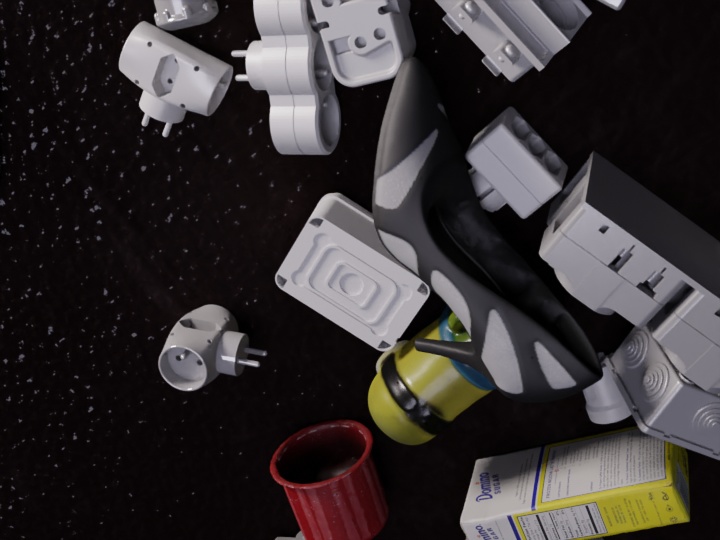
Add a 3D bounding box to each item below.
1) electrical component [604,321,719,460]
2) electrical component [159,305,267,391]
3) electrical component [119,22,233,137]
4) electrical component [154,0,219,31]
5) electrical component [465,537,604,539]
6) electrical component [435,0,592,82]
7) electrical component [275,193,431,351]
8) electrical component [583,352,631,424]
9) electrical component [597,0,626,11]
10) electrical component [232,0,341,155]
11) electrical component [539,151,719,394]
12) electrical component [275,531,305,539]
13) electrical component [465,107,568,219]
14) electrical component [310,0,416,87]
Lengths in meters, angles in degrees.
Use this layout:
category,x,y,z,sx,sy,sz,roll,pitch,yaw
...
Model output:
category,x,y,z,sx,sy,sz,roll,pitch,yaw
electrical component,0.244,0.088,0.806,0.100,0.099,0.048,21,117,-20
electrical component,-0.120,0.069,0.917,0.079,0.077,0.043,10,117,11
electrical component,-0.149,-0.142,0.843,0.077,0.043,0.079,28,119,1
electrical component,-0.135,-0.213,0.805,0.048,0.048,0.062,-8,106,19
electrical component,0.161,0.262,0.943,0.109,0.056,0.108,-28,105,25
electrical component,0.090,-0.194,0.738,0.121,0.078,0.063,45,140,-8
electrical component,0.000,0.000,0.862,0.113,0.057,0.078,32,119,-1
electrical component,0.197,0.094,0.863,0.040,0.040,0.046,-17,104,22
electrical component,0.194,-0.212,0.711,0.076,0.047,0.083,28,119,1
electrical component,-0.062,-0.154,0.808,0.074,0.052,0.138,3,116,19
electrical component,0.222,0.007,0.776,0.186,0.105,0.060,35,119,-3
electrical component,-0.046,0.271,1.013,0.077,0.043,0.079,16,118,8
electrical component,0.104,-0.069,0.806,0.065,0.047,0.077,45,120,-7
electrical component,0.003,-0.186,0.770,0.054,0.059,0.095,-10,112,20
